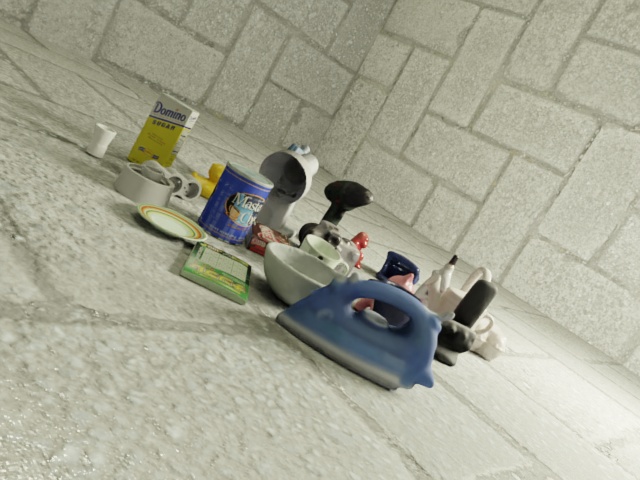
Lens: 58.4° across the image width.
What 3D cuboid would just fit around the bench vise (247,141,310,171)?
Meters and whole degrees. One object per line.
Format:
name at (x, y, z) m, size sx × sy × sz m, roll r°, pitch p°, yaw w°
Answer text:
bench vise at (-0.113, -0.163, 1.498) m, size 0.121 × 0.219 × 0.208 m, roll 33°, pitch 11°, yaw 19°

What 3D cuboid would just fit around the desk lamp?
desk lamp at (-0.083, -0.113, 1.364) m, size 0.118 × 0.213 × 0.203 m, roll 31°, pitch 11°, yaw 8°

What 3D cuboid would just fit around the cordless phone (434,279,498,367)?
cordless phone at (0.261, 0.144, 1.153) m, size 0.148 × 0.185 × 0.094 m, roll 26°, pitch 11°, yaw -20°

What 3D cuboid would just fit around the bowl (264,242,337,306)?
bowl at (-0.034, 0.075, 0.996) m, size 0.167 × 0.074 × 0.167 m, roll 29°, pitch 11°, yaw -6°

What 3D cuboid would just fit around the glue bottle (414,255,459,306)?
glue bottle at (0.297, 0.111, 1.437) m, size 0.078 × 0.173 × 0.037 m, roll 30°, pitch 11°, yaw 2°

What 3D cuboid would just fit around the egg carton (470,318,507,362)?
egg carton at (0.392, 0.233, 1.403) m, size 0.107 × 0.069 × 0.150 m, roll 29°, pitch 11°, yaw -1°

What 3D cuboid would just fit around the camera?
camera at (0.013, 0.005, 1.375) m, size 0.144 × 0.101 × 0.136 m, roll 24°, pitch 12°, yaw -26°

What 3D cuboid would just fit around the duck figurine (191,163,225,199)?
duck figurine at (-0.264, -0.148, 1.398) m, size 0.105 × 0.086 × 0.077 m, roll 24°, pitch 12°, yaw -26°

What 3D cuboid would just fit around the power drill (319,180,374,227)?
power drill at (0.046, -0.061, 1.478) m, size 0.076 × 0.208 × 0.229 m, roll 25°, pitch 12°, yaw -24°

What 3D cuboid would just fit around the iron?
iron at (0.077, 0.123, 0.887) m, size 0.259 × 0.141 × 0.118 m, roll 28°, pitch 11°, yaw -10°

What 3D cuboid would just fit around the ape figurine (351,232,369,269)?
ape figurine at (0.101, 0.021, 1.560) m, size 0.076 × 0.092 × 0.078 m, roll 31°, pitch 11°, yaw 8°

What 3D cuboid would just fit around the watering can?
watering can at (0.313, 0.142, 1.277) m, size 0.173 × 0.194 × 0.100 m, roll 24°, pitch 12°, yaw -25°

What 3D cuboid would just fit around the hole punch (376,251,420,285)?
hole punch at (0.221, 0.085, 1.579) m, size 0.108 × 0.091 × 0.101 m, roll 33°, pitch 11°, yaw 18°

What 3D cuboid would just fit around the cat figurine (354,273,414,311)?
cat figurine at (0.147, 0.112, 1.185) m, size 0.067 × 0.117 × 0.128 m, roll 37°, pitch 13°, yaw 36°

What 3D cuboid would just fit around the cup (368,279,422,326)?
cup at (0.124, 0.132, 1.096) m, size 0.118 × 0.095 × 0.091 m, roll 26°, pitch 11°, yaw -16°
